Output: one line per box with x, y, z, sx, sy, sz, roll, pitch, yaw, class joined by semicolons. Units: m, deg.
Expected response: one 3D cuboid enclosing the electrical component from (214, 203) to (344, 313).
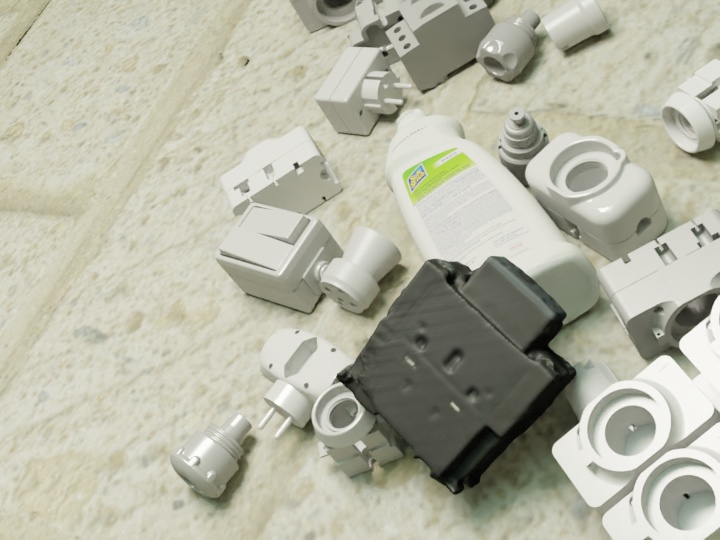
-0.062;-0.012;0.879;0.096;0.061;0.061;15;64;39;electrical component

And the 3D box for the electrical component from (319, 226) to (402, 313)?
0.000;0.000;0.843;0.045;0.045;0.055;19;66;40;electrical component

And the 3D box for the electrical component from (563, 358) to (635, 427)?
0.153;0.084;0.685;0.040;0.040;0.046;-31;40;6;electrical component

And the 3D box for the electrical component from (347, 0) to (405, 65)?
0.026;-0.235;1.013;0.078;0.058;0.057;-23;49;13;electrical component

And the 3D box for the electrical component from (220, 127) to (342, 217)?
-0.071;-0.078;0.947;0.089;0.050;0.055;-32;44;4;electrical component

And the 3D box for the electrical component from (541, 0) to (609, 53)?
0.182;-0.210;0.911;0.046;0.040;0.040;-30;44;15;electrical component

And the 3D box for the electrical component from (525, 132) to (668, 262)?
0.169;-0.056;0.777;0.054;0.059;0.095;-43;45;-7;electrical component

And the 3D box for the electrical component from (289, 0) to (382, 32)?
0.008;-0.320;1.059;0.186;0.105;0.060;-21;47;16;electrical component

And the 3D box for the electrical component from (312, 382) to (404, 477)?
-0.003;0.109;0.747;0.066;0.055;0.048;-24;46;13;electrical component

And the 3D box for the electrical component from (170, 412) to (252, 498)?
-0.107;0.134;0.799;0.048;0.048;0.062;21;61;41;electrical component

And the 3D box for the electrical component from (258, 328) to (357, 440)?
-0.045;0.090;0.797;0.077;0.043;0.079;23;68;41;electrical component

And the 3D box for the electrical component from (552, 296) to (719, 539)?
0.213;0.086;0.605;0.186;0.060;0.105;-42;46;9;electrical component

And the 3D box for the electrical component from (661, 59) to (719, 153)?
0.255;-0.117;0.786;0.055;0.048;0.066;-34;44;-8;electrical component

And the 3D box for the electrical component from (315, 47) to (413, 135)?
0.012;-0.160;0.965;0.077;0.047;0.065;12;61;37;electrical component

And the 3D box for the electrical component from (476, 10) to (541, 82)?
0.132;-0.197;0.927;0.043;0.043;0.062;22;66;41;electrical component

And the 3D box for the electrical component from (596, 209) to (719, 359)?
0.211;0.013;0.700;0.089;0.050;0.055;-29;45;8;electrical component

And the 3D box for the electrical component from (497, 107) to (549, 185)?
0.125;-0.098;0.829;0.040;0.078;0.040;-7;61;13;electrical component
